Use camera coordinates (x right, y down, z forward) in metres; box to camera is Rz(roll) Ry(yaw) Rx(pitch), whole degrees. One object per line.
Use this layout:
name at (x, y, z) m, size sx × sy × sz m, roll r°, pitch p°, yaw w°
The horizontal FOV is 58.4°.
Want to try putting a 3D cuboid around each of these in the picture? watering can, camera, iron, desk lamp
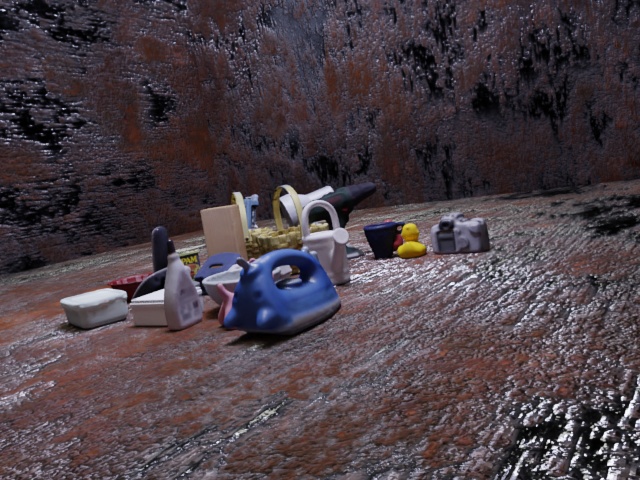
watering can at (0.014, 0.004, 1.317) m, size 0.172 × 0.194 × 0.101 m, roll -3°, pitch 9°, yaw 42°
camera at (0.376, -0.025, 1.495) m, size 0.142 × 0.101 × 0.137 m, roll -4°, pitch 8°, yaw 38°
iron at (-0.052, 0.077, 1.005) m, size 0.118 × 0.141 × 0.259 m, roll -4°, pitch 8°, yaw 37°
desk lamp at (-0.014, -0.052, 1.768) m, size 0.203 × 0.213 × 0.117 m, roll -10°, pitch 7°, yaw -12°

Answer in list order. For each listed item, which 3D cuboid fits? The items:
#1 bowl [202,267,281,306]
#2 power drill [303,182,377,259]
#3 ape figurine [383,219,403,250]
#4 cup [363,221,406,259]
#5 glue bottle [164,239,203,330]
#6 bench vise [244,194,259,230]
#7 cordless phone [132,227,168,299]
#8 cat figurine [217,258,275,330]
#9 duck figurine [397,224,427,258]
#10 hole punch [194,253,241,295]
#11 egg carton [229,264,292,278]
bowl at (-0.159, 0.105, 1.203) m, size 0.167 × 0.075 × 0.167 m, roll -9°, pitch 6°, yaw 1°
power drill at (0.068, -0.052, 1.671) m, size 0.230 × 0.208 × 0.075 m, roll -10°, pitch 7°, yaw -12°
ape figurine at (0.204, -0.015, 1.683) m, size 0.076 × 0.092 × 0.078 m, roll -8°, pitch 7°, yaw 11°
cup at (0.182, 0.001, 1.564) m, size 0.118 × 0.095 × 0.091 m, roll -9°, pitch 7°, yaw -3°
glue bottle at (-0.275, 0.083, 1.112) m, size 0.037 × 0.173 × 0.078 m, roll -5°, pitch 8°, yaw 29°
bench vise at (-0.234, -0.036, 1.899) m, size 0.121 × 0.220 × 0.208 m, roll -6°, pitch 7°, yaw 26°
cordless phone at (-0.405, 0.065, 1.401) m, size 0.094 × 0.185 × 0.148 m, roll -7°, pitch 7°, yaw 12°
cat figurine at (-0.134, 0.094, 1.073) m, size 0.128 × 0.118 × 0.067 m, roll -13°, pitch 8°, yaw -32°
duck figurine at (0.241, 0.000, 1.528) m, size 0.077 × 0.086 × 0.105 m, roll -6°, pitch 7°, yaw 21°
hole punch at (-0.254, 0.084, 1.448) m, size 0.108 × 0.091 × 0.101 m, roll -6°, pitch 7°, yaw 24°
egg carton at (-0.148, 0.086, 1.381) m, size 0.151 × 0.069 × 0.107 m, roll -13°, pitch 8°, yaw -34°
